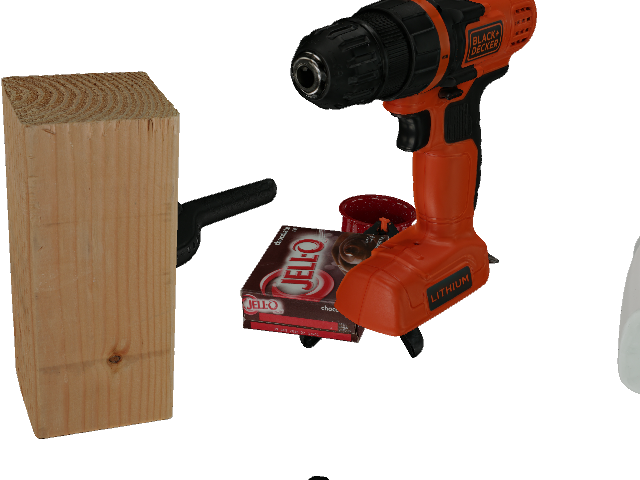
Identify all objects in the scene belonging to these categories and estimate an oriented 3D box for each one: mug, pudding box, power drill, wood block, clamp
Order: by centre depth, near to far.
[{"bbox_3d":[0.050,-0.045,0.590,0.057,0.188,0.184,26,35,35],"label":"power drill"},{"bbox_3d":[-0.143,0.008,0.663,0.090,0.206,0.090,-6,27,-22],"label":"wood block"},{"bbox_3d":[-0.002,0.031,0.815,0.090,0.039,0.113,7,26,13],"label":"pudding box"},{"bbox_3d":[-0.160,-0.027,1.057,0.165,0.036,0.209,21,41,18],"label":"clamp"},{"bbox_3d":[0.061,0.049,1.066,0.120,0.171,0.039,14,-37,15],"label":"clamp"},{"bbox_3d":[0.076,0.003,1.266,0.117,0.081,0.093,17,28,25],"label":"mug"}]

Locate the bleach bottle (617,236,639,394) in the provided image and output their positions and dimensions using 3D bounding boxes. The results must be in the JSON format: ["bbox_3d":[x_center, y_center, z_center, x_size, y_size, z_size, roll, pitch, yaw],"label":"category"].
[{"bbox_3d":[0.270,0.036,0.758,0.103,0.068,0.250,9,21,17],"label":"bleach bottle"}]

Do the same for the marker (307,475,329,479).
[{"bbox_3d":[-0.028,0.139,0.480,0.020,0.020,0.120,0,16,34],"label":"marker"}]
